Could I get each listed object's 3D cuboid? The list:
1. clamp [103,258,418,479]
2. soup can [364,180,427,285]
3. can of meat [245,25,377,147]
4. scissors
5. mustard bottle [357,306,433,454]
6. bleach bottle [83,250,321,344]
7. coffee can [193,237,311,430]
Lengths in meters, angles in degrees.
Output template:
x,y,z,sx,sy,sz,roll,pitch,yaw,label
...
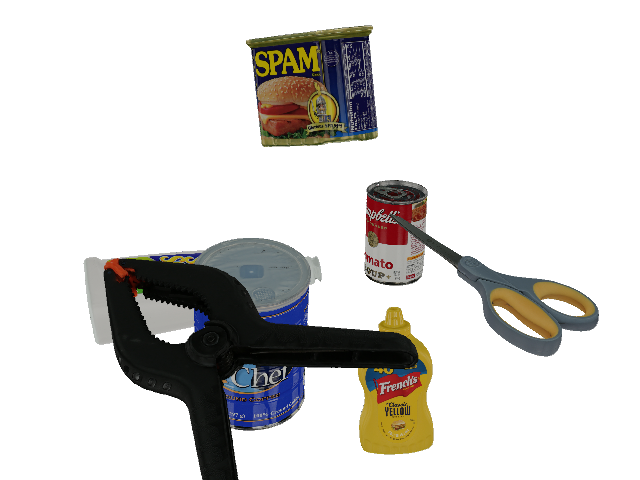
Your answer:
x,y,z,sx,sy,sz,roll,pitch,yaw,label
-0.055,0.068,0.672,0.164,0.036,0.210,-36,56,-20,clamp
0.084,-0.009,1.198,0.068,0.102,0.068,1,24,-1,soup can
-0.006,-0.117,0.816,0.102,0.084,0.057,4,14,44,can of meat
0.137,0.025,0.827,0.096,0.016,0.202,-5,32,-22,scissors
0.097,0.178,1.377,0.096,0.192,0.058,-2,15,-1,mustard bottle
-0.126,0.047,1.163,0.250,0.068,0.102,-10,37,-10,bleach bottle
-0.062,0.083,0.953,0.103,0.140,0.103,2,34,-2,coffee can
